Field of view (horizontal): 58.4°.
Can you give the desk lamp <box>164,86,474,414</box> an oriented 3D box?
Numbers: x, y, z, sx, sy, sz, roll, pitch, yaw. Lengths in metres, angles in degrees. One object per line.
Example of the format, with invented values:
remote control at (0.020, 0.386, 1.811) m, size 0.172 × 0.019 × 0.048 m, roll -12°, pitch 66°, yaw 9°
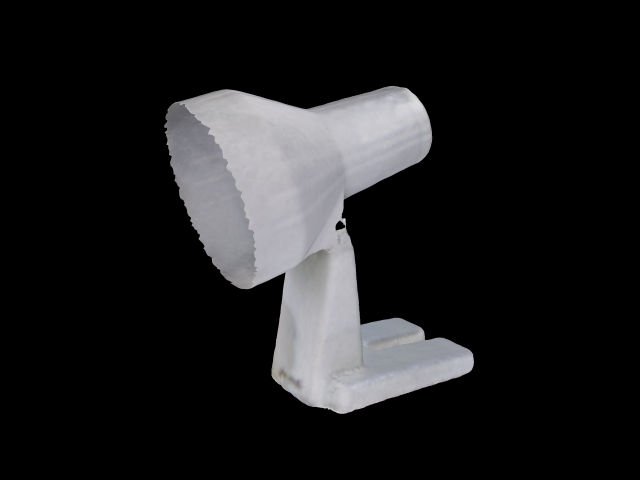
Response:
desk lamp at (0.004, 0.001, 0.400) m, size 0.204 × 0.213 × 0.117 m, roll -7°, pitch 15°, yaw -30°
